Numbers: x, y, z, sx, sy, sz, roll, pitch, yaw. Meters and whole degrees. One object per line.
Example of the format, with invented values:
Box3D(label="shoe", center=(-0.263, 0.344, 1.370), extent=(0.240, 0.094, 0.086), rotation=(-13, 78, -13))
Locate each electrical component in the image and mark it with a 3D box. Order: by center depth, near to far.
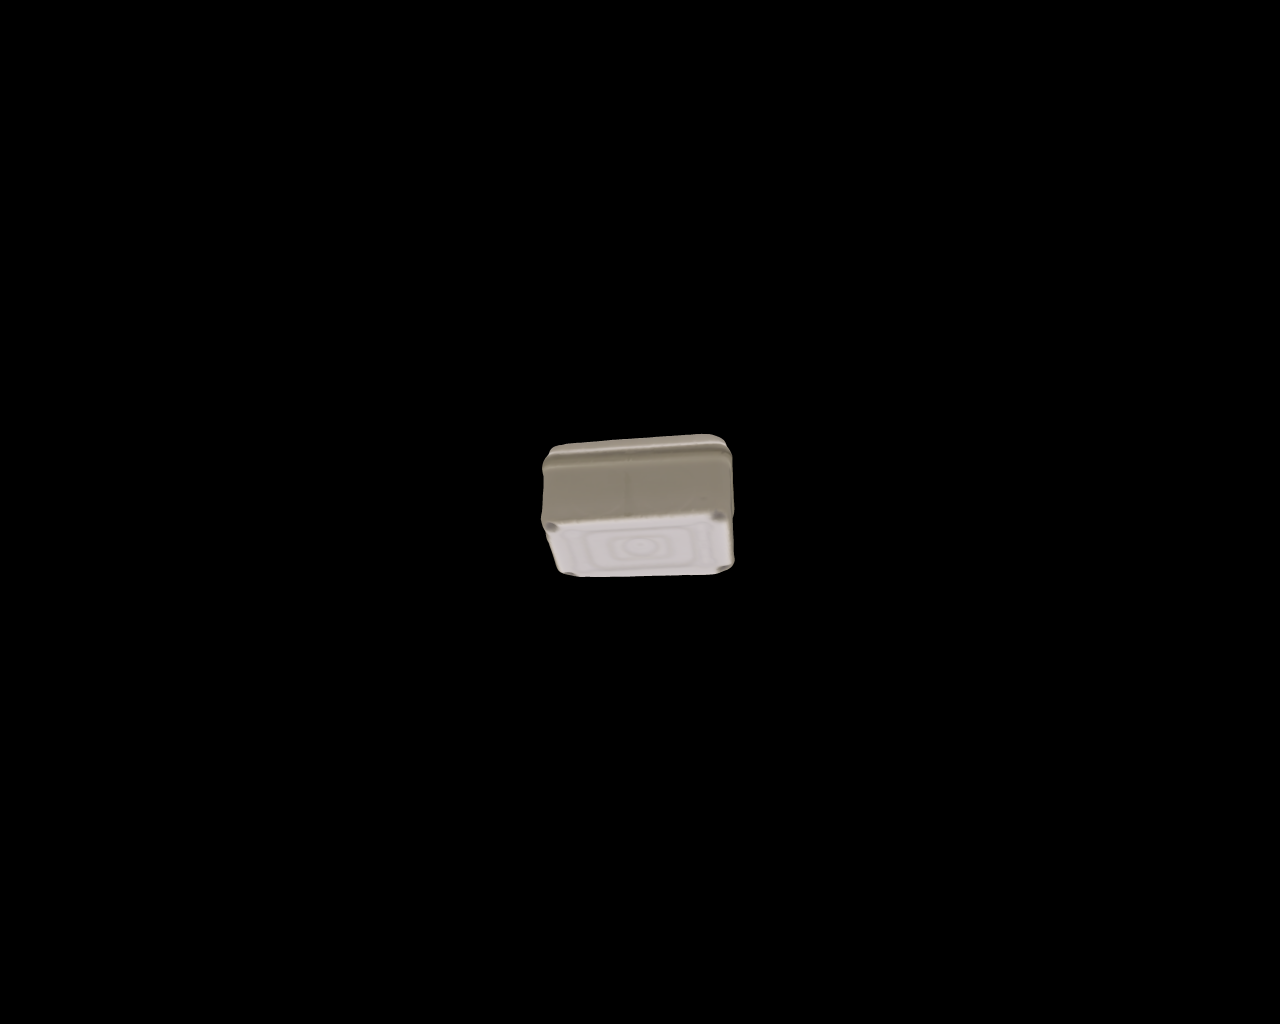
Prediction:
Box3D(label="electrical component", center=(0.001, -0.003, 0.650), extent=(0.113, 0.057, 0.078), rotation=(-3, -32, 5))
